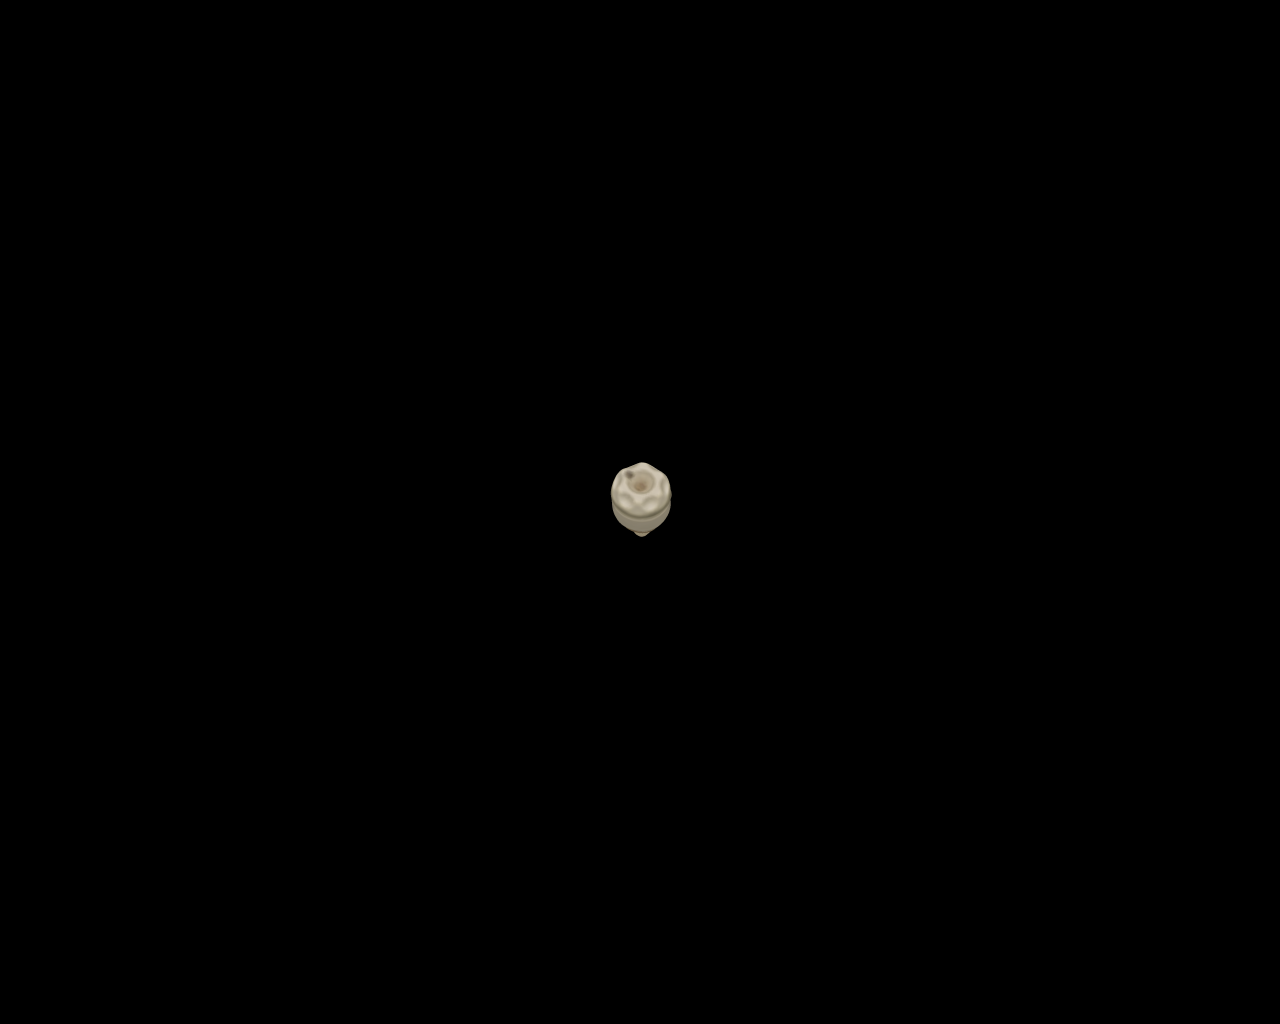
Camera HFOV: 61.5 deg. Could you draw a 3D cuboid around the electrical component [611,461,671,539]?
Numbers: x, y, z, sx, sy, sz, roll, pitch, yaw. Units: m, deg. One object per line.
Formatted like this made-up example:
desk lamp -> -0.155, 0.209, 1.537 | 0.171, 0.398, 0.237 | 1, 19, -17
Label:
electrical component -> 0.001, -0.003, 0.650 | 0.035, 0.035, 0.061 | 0, -30, 0
